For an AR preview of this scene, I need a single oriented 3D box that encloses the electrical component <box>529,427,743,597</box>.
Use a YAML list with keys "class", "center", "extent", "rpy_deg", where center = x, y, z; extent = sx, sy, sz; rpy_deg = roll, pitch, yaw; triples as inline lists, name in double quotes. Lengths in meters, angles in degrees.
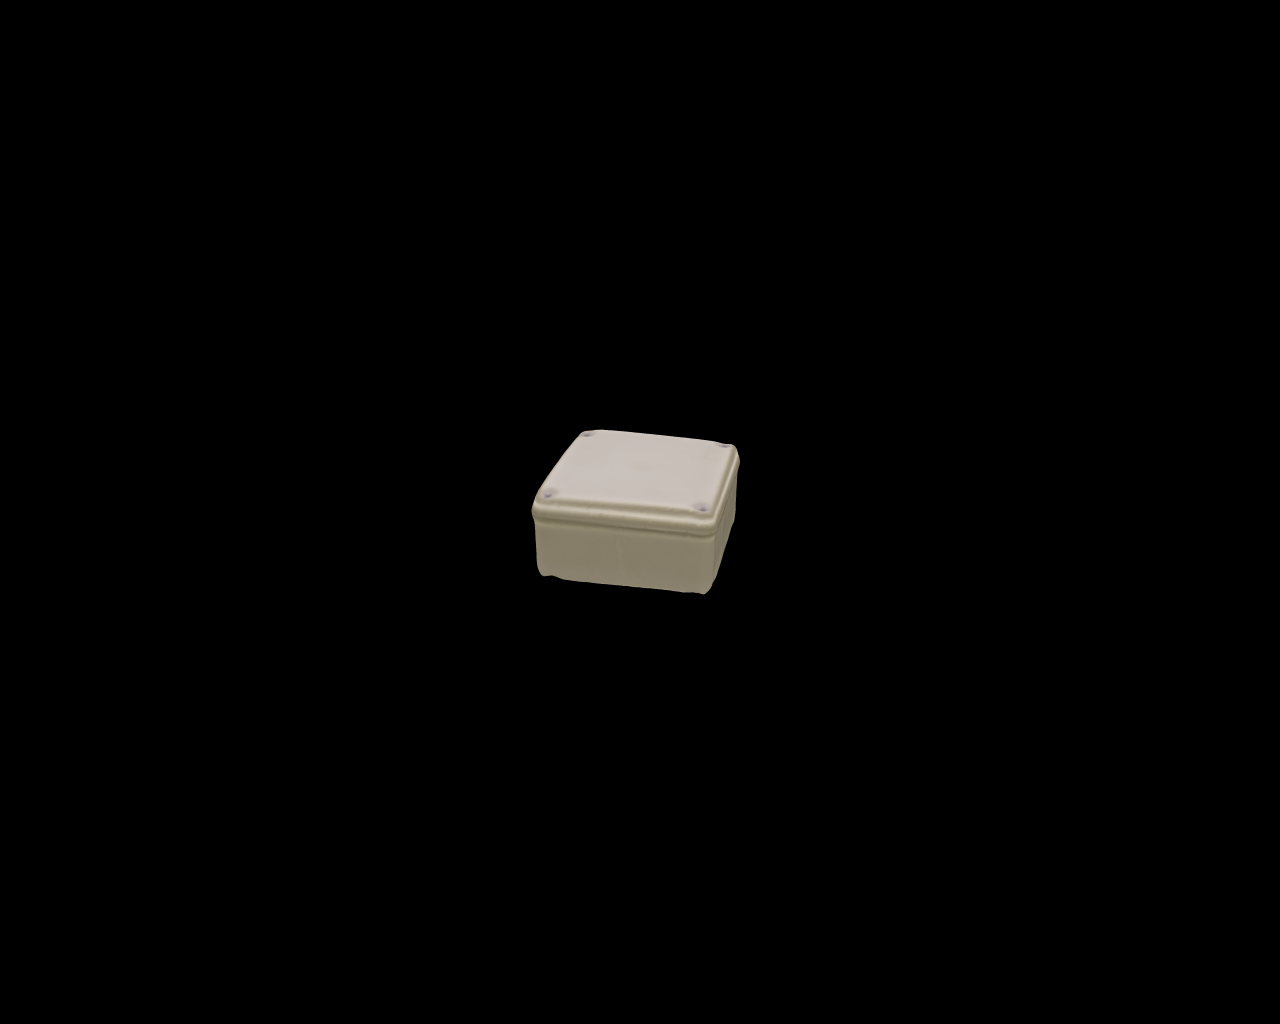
- class: "electrical component"
  center: [0.001, -0.003, 0.650]
  extent: [0.109, 0.056, 0.109]
  rpy_deg: [6, 28, 12]
